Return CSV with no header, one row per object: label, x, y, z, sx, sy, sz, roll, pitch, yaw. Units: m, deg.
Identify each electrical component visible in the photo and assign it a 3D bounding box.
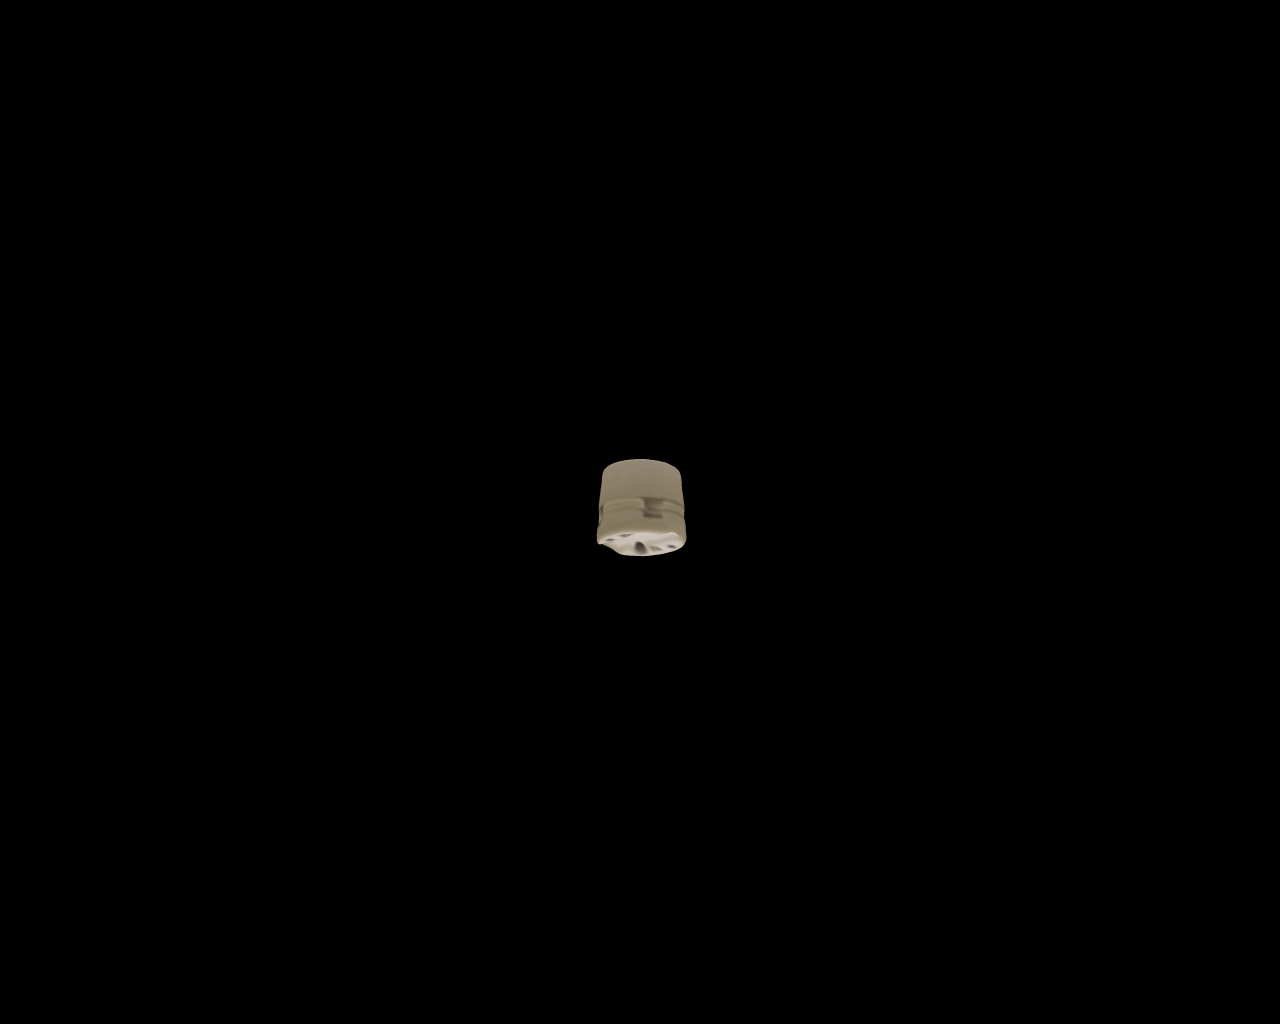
electrical component,0.001,-0.003,0.650,0.055,0.047,0.055,0,-19,0
